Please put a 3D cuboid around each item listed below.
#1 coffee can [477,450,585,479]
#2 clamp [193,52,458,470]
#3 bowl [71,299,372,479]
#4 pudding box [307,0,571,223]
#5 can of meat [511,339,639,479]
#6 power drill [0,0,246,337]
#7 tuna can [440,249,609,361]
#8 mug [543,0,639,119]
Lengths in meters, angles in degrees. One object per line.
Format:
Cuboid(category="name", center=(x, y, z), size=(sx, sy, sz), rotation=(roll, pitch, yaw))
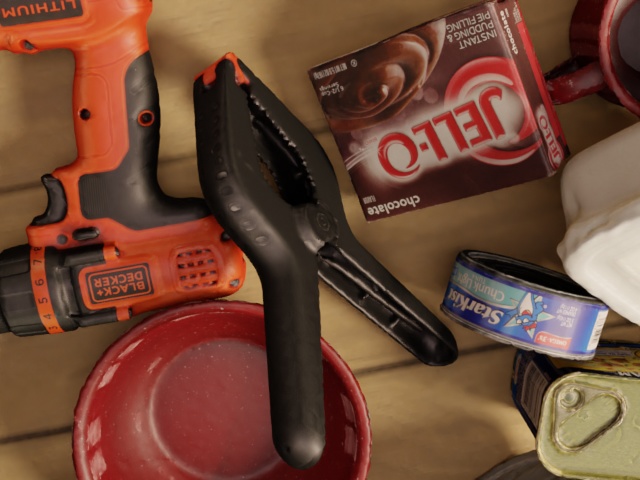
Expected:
Cuboid(category="coffee can", center=(0.143, 0.203, 0.598), size=(0.103, 0.103, 0.140), rotation=(-37, 100, 6))
Cuboid(category="clamp", center=(-0.004, 0.001, 0.561), size=(0.036, 0.164, 0.210), rotation=(-29, 80, 33))
Cuboid(category="bowl", center=(-0.053, 0.105, 0.597), size=(0.162, 0.055, 0.162), rotation=(0, 101, -1))
Cuboid(category="pudding box", center=(0.060, -0.066, 0.549), size=(0.114, 0.039, 0.090), rotation=(-14, 103, 37))
Cuboid(category="can of meat", center=(0.161, 0.090, 0.585), size=(0.102, 0.084, 0.057), rotation=(6, 102, -3))
Cuboid(category="power drill", center=(-0.143, -0.042, 0.566), size=(0.184, 0.057, 0.187), rotation=(-10, 105, -3))
Cuboid(category="tuna can", center=(0.110, 0.033, 0.571), size=(0.086, 0.086, 0.034), rotation=(15, 99, -5))
Cuboid(category="mug", center=(0.166, -0.100, 0.547), size=(0.117, 0.081, 0.093), rotation=(-28, 101, 4))
